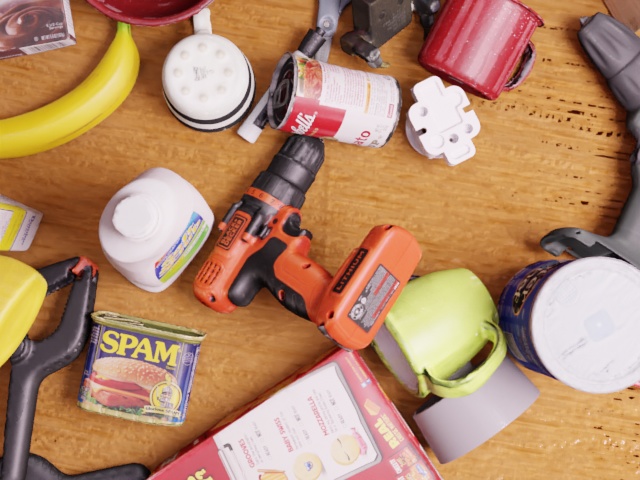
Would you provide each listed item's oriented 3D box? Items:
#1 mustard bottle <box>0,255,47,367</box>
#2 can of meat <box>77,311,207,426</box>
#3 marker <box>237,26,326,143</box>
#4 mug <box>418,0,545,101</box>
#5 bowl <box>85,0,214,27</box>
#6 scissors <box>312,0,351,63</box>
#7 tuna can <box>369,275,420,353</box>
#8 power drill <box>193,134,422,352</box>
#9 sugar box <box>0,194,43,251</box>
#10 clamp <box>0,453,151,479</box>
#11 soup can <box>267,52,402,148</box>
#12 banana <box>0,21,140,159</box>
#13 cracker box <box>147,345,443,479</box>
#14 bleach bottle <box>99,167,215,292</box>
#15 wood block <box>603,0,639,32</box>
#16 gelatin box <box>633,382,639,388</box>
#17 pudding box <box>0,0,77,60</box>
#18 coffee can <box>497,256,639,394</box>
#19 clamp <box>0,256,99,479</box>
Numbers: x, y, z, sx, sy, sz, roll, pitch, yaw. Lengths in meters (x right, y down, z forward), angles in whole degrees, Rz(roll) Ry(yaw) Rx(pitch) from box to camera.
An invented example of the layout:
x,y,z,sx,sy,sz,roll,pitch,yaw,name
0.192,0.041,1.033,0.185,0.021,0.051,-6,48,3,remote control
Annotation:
x,y,z,sx,sy,sz,roll,pitch,yaw,name
-0.341,0.035,0.931,0.192,0.058,0.096,23,75,16,mustard bottle
-0.160,0.115,0.950,0.102,0.057,0.084,12,91,-1,can of meat
-0.034,-0.142,0.968,0.020,0.020,0.121,36,97,-1,marker
0.147,-0.173,0.955,0.117,0.093,0.081,23,97,-39,mug
-0.150,-0.266,0.958,0.162,0.055,0.162,0,89,-2,bowl
0.025,-0.206,0.981,0.096,0.016,0.202,-4,89,-1,scissors
0.083,0.074,0.969,0.086,0.034,0.086,0,89,-2,tuna can
-0.006,0.001,0.908,0.057,0.188,0.184,38,79,-44,power drill
-0.299,-0.025,0.888,0.093,0.176,0.048,23,86,0,sugar box
-0.243,0.248,0.952,0.171,0.039,0.120,9,77,4,clamp
0.012,-0.122,0.940,0.102,0.069,0.068,9,88,-21,soup can
-0.234,-0.122,0.965,0.198,0.037,0.070,-37,72,-3,banana
-0.018,0.214,0.945,0.213,0.072,0.164,-34,89,-1,cracker box
-0.138,-0.007,0.855,0.068,0.251,0.102,39,88,-1,bleach bottle
0.273,-0.299,0.954,0.091,0.090,0.206,-29,90,-1,wood block
0.294,0.098,0.976,0.089,0.030,0.073,17,89,-1,gelatin box
-0.283,-0.211,0.961,0.113,0.039,0.090,-10,89,-2,pudding box
0.207,0.066,0.865,0.103,0.140,0.103,0,88,-1,coffee can
-0.265,0.107,0.950,0.210,0.036,0.164,-44,79,-6,clamp
